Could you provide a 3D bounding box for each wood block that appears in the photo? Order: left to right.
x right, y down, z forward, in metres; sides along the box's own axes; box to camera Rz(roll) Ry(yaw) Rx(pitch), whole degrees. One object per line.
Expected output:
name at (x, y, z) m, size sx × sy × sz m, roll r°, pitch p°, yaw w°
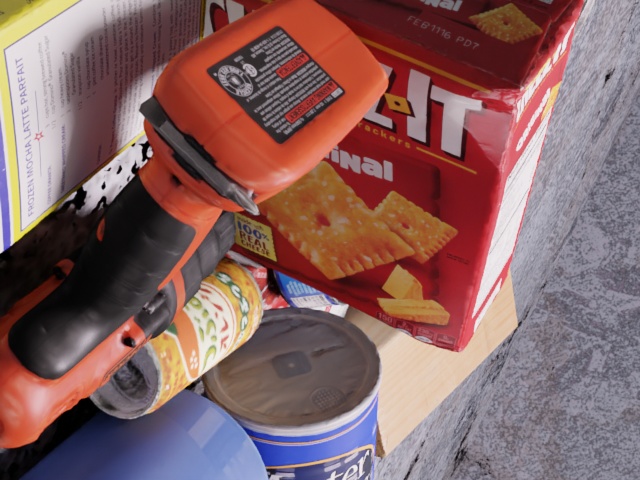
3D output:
wood block at (0.071, 0.079, 0.887) m, size 0.205 × 0.090 × 0.091 m, roll -35°, pitch 122°, yaw -41°

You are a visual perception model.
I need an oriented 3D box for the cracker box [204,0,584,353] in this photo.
cracker box at (0.019, -0.049, 0.515) m, size 0.072 × 0.164 × 0.214 m, roll -56°, pitch 162°, yaw -29°

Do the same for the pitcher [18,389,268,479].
pitcher at (-0.117, 0.183, 0.499) m, size 0.242 × 0.145 × 0.149 m, roll -45°, pitch 152°, yaw -53°

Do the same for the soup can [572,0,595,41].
soup can at (0.155, -0.199, 0.802) m, size 0.068 × 0.102 × 0.068 m, roll -54°, pitch 160°, yaw -29°

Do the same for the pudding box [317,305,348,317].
pudding box at (0.002, 0.020, 0.782) m, size 0.090 × 0.039 × 0.113 m, roll -68°, pitch 165°, yaw 12°

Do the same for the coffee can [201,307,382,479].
coffee can at (-0.017, 0.126, 0.641) m, size 0.102 × 0.103 × 0.140 m, roll -45°, pitch 146°, yaw -46°

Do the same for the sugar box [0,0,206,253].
sugar box at (-0.105, -0.049, 0.353) m, size 0.176 × 0.048 × 0.093 m, roll -45°, pitch 157°, yaw -39°

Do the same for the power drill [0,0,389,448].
power drill at (-0.054, -0.012, 0.434) m, size 0.188 × 0.057 × 0.184 m, roll -47°, pitch -179°, yaw 38°

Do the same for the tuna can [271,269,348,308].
tuna can at (-0.004, 0.001, 0.676) m, size 0.086 × 0.034 × 0.086 m, roll -8°, pitch 90°, yaw -72°

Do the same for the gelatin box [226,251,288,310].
gelatin box at (-0.049, 0.046, 0.681) m, size 0.073 × 0.030 × 0.089 m, roll -65°, pitch 162°, yaw 6°
